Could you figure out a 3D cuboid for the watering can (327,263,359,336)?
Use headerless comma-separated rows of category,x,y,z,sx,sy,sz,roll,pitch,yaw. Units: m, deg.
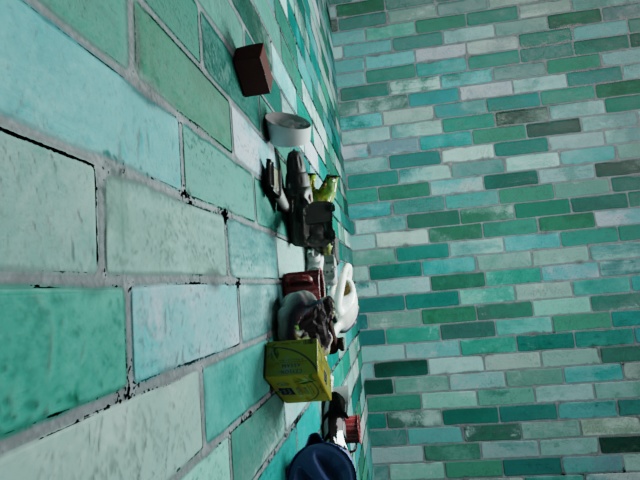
watering can,0.067,0.250,1.752,0.219,0.104,0.356,78,22,-55

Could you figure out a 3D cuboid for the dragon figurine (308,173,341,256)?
dragon figurine,0.005,-0.075,1.490,0.412,0.122,0.242,-28,117,-77

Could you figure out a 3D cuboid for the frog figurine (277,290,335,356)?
frog figurine,-0.045,0.174,1.053,0.158,0.123,0.138,-19,-96,61
